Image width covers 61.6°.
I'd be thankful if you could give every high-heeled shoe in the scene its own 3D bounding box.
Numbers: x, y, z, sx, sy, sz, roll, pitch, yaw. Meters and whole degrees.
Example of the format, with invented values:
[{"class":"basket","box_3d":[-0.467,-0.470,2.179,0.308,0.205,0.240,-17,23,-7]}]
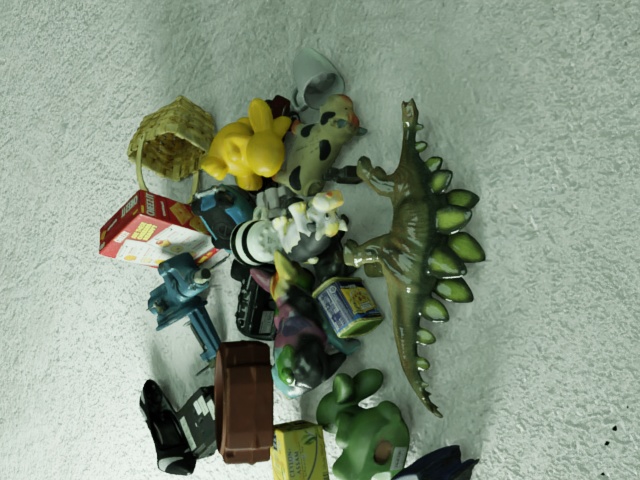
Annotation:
[{"class":"high-heeled shoe","box_3d":[-0.324,0.393,1.148,0.249,0.086,0.145,5,101,53]}]

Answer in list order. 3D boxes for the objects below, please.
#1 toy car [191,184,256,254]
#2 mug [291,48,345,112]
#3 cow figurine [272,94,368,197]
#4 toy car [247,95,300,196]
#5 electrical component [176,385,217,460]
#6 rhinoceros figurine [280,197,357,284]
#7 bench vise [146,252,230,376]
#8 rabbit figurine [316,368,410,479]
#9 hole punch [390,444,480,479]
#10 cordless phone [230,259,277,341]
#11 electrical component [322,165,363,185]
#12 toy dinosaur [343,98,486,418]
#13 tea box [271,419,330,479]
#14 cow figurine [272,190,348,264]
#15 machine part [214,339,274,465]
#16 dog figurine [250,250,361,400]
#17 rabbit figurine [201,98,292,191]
[{"class":"toy car","box_3d":[-0.177,-0.055,1.074,0.109,0.161,0.103,-15,34,28]},{"class":"mug","box_3d":[-0.015,-0.297,0.999,0.109,0.081,0.107,-47,47,34]},{"class":"cow figurine","box_3d":[0.003,-0.168,0.961,0.127,0.085,0.194,35,104,42]},{"class":"toy car","box_3d":[-0.098,-0.183,1.063,0.089,0.053,0.202,33,110,38]},{"class":"electrical component","box_3d":[-0.224,0.365,1.100,0.134,0.058,0.115,-45,62,26]},{"class":"rhinoceros figurine","box_3d":[-0.002,-0.003,0.959,0.112,0.073,0.190,-49,59,36]},{"class":"bench vise","box_3d":[-0.263,0.152,1.119,0.224,0.129,0.240,-30,88,30]},{"class":"rabbit figurine","box_3d":[0.048,0.286,0.855,0.170,0.121,0.159,16,102,54]},{"class":"hole punch","box_3d":[0.149,0.344,0.759,0.092,0.142,0.115,34,118,40]},{"class":"cordless phone","box_3d":[-0.138,0.109,1.059,0.184,0.088,0.146,15,96,50]},{"class":"electrical component","box_3d":[0.054,-0.111,0.925,0.063,0.094,0.021,157,113,-75]},{"class":"toy dinosaur","box_3d":[0.141,0.020,0.818,0.199,0.105,0.471,4,92,36]},{"class":"tea box","box_3d":[-0.039,0.355,0.891,0.169,0.068,0.098,127,135,-69]},{"class":"cow figurine","box_3d":[-0.010,-0.016,0.846,0.167,0.068,0.098,-31,75,60]},{"class":"machine part","box_3d":[-0.141,0.283,0.963,0.201,0.087,0.201,156,116,-73]},{"class":"dog figurine","box_3d":[-0.048,0.130,0.903,0.108,0.191,0.219,-38,86,37]},{"class":"rabbit figurine","box_3d":[-0.111,-0.162,0.967,0.173,0.121,0.162,24,84,57]}]
